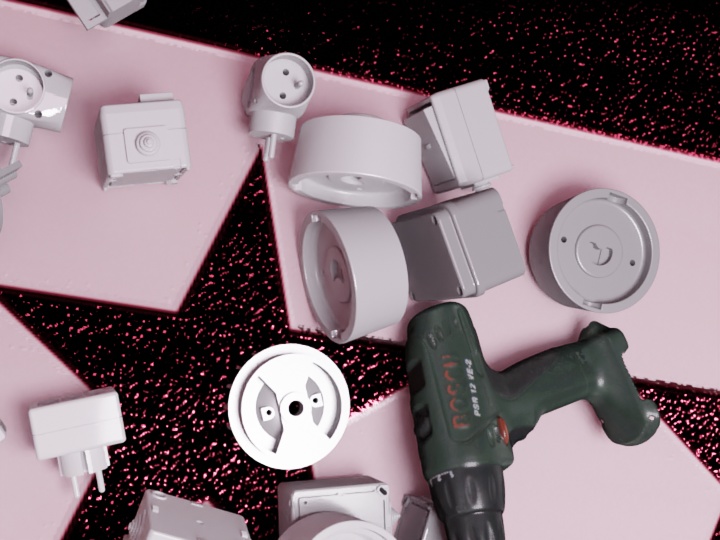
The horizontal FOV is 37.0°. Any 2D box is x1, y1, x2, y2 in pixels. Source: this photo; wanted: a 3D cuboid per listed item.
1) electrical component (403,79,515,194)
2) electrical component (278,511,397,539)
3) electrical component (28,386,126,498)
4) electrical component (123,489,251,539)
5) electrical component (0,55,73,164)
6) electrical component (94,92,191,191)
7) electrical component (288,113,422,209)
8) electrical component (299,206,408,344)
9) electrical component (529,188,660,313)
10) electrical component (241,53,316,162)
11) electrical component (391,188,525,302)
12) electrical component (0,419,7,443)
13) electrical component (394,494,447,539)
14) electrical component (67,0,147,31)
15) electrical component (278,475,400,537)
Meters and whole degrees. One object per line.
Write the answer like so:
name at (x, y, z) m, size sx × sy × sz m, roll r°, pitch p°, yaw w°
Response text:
electrical component at (0.084, -0.105, 0.917) m, size 0.061 × 0.062 × 0.096 m, roll -19°, pitch 93°, yaw -17°
electrical component at (-0.012, 0.235, 0.796) m, size 0.108 × 0.060 × 0.108 m, roll 5°, pitch 78°, yaw -24°
electrical component at (-0.213, 0.134, 0.820) m, size 0.066 × 0.047 × 0.076 m, roll -11°, pitch 92°, yaw -17°
electrical component at (-0.129, 0.212, 0.816) m, size 0.100 × 0.100 × 0.048 m, roll 20°, pitch 95°, yaw -16°
electrical component at (-0.265, -0.118, 0.816) m, size 0.077 × 0.044 × 0.079 m, roll 14°, pitch 83°, yaw -16°
electrical component at (-0.167, -0.099, 0.819) m, size 0.062 × 0.096 × 0.061 m, roll -7°, pitch 89°, yaw -17°
electrical component at (-0.001, -0.092, 0.868) m, size 0.108 × 0.108 × 0.060 m, roll 9°, pitch 79°, yaw -17°
electrical component at (0.000, 0.000, 0.864) m, size 0.060 × 0.108 × 0.108 m, roll -13°, pitch 91°, yaw -24°
electrical component at (0.202, -0.015, 0.951) m, size 0.108 × 0.060 × 0.108 m, roll 1°, pitch 87°, yaw -18°
electrical component at (-0.069, -0.127, 0.861) m, size 0.043 × 0.077 × 0.079 m, roll 8°, pitch 85°, yaw -17°
electrical component at (0.076, -0.018, 0.884) m, size 0.057 × 0.113 × 0.078 m, roll -22°, pitch 94°, yaw -20°
electrical component at (-0.310, 0.099, 0.783) m, size 0.062 × 0.061 × 0.096 m, roll -36°, pitch 98°, yaw -16°
electrical component at (0.065, 0.231, 0.895) m, size 0.061 × 0.062 × 0.096 m, roll 20°, pitch 82°, yaw -16°
electrical component at (-0.190, -0.220, 0.834) m, size 0.081 × 0.064 × 0.042 m, roll -34°, pitch 97°, yaw -16°
electrical component at (-0.016, 0.201, 0.871) m, size 0.096 × 0.061 × 0.061 m, roll -1°, pitch 88°, yaw -18°
